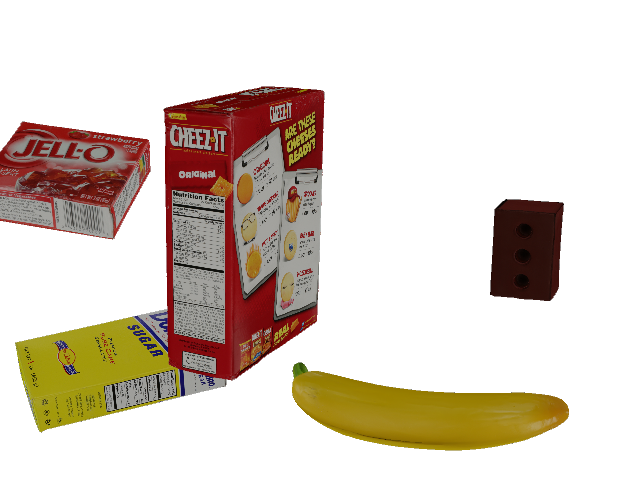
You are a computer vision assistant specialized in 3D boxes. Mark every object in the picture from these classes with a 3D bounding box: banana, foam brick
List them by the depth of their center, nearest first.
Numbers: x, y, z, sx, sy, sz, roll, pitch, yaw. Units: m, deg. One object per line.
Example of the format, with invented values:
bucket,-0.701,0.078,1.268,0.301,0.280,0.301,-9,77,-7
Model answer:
banana,0.059,0.108,0.703,0.198,0.037,0.069,7,32,22
foam brick,0.176,0.007,0.907,0.053,0.078,0.051,5,15,19

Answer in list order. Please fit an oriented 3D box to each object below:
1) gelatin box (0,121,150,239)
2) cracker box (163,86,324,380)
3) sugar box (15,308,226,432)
gelatin box,-0.161,-0.040,0.673,0.089,0.030,0.073,9,40,7
cracker box,-0.062,-0.013,0.889,0.072,0.214,0.164,8,16,24
sugar box,-0.184,0.114,0.987,0.176,0.048,0.093,-14,35,-18
